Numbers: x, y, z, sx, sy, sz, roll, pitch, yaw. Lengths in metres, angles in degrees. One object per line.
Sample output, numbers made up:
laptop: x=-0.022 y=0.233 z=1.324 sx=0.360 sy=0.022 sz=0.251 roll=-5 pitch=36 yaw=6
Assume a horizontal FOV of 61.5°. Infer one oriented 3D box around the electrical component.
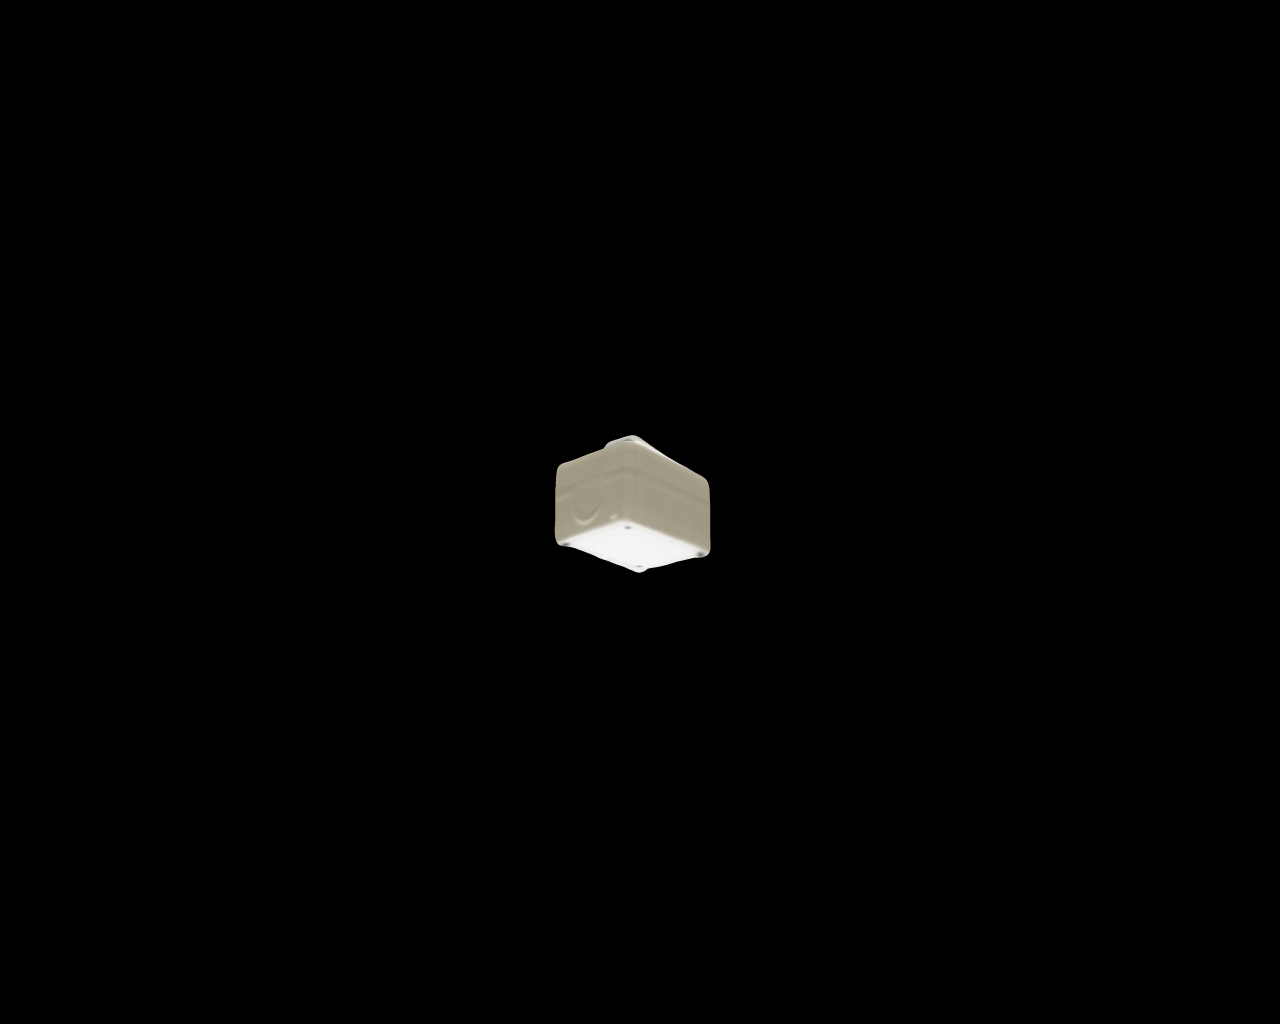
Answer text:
electrical component: x=0.001 y=-0.003 z=0.650 sx=0.061 sy=0.061 sz=0.096 roll=-17 pitch=-27 yaw=37
